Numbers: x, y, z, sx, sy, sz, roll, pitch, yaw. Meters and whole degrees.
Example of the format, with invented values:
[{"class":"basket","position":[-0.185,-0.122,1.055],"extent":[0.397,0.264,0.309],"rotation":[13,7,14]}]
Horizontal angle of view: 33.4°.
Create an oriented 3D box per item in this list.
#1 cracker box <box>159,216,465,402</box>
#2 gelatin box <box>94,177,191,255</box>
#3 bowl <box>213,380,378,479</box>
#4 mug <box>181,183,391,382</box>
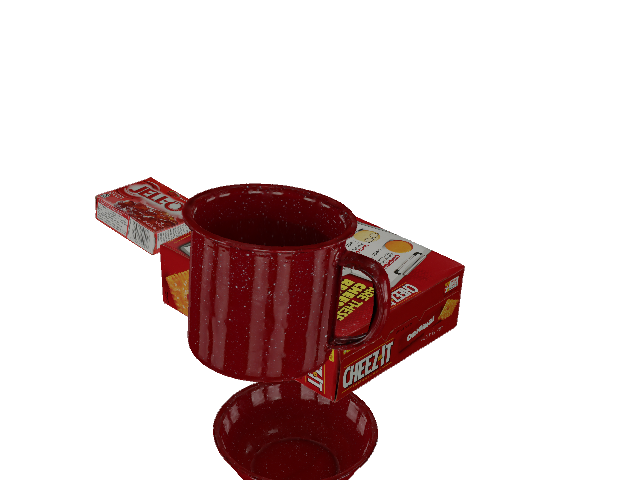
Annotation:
[{"class":"cracker box","position":[-0.010,0.040,0.929],"extent":[0.214,0.072,0.163],"rotation":[26,37,37]},{"class":"gelatin box","position":[-0.166,-0.026,1.049],"extent":[0.089,0.030,0.073],"rotation":[30,35,31]},{"class":"bowl","position":[-0.024,0.205,1.055],"extent":[0.162,0.055,0.162],"rotation":[1,31,-1]},{"class":"mug","position":[-0.018,0.025,0.573],"extent":[0.117,0.081,0.093],"rotation":[12,24,15]}]
